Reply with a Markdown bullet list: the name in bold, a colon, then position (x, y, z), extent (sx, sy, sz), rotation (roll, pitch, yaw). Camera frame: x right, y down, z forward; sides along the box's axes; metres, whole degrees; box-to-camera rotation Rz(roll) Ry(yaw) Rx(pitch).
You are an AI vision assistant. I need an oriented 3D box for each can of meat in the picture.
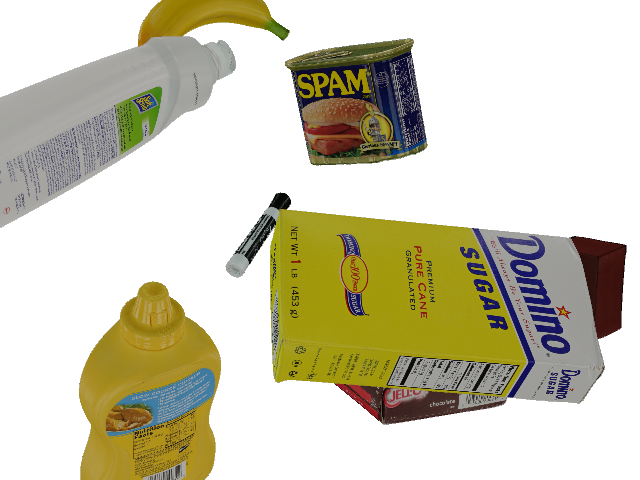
- **can of meat**: position (0.029, -0.106, 0.827), extent (0.102, 0.084, 0.057), rotation (2, 21, 39)

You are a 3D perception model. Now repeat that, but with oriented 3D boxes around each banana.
- **banana**: position (-0.109, -0.212, 1.011), extent (0.070, 0.037, 0.197), rotation (46, 39, 19)

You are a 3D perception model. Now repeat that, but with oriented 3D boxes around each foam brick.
- **foam brick**: position (0.228, 0.041, 0.924), extent (0.053, 0.078, 0.051), rotation (12, 20, 40)

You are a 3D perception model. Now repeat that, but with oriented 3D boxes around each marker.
- **marker**: position (-0.061, -0.008, 1.079), extent (0.020, 0.020, 0.121), rotation (0, 39, 30)

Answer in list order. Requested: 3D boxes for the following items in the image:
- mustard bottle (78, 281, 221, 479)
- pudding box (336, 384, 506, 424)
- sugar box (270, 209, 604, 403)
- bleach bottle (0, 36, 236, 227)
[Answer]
- **mustard bottle**: position (-0.114, 0.104, 0.720), extent (0.096, 0.192, 0.058), rotation (-17, 46, -28)
- **pudding box**: position (0.075, 0.101, 0.817), extent (0.113, 0.039, 0.090), rotation (-3, 17, -26)
- **sugar box**: position (0.061, 0.036, 0.592), extent (0.176, 0.093, 0.048), rotation (3, -39, -7)
- **bleach bottle**: position (-0.178, -0.094, 0.846), extent (0.250, 0.068, 0.103), rotation (-29, -25, -25)
